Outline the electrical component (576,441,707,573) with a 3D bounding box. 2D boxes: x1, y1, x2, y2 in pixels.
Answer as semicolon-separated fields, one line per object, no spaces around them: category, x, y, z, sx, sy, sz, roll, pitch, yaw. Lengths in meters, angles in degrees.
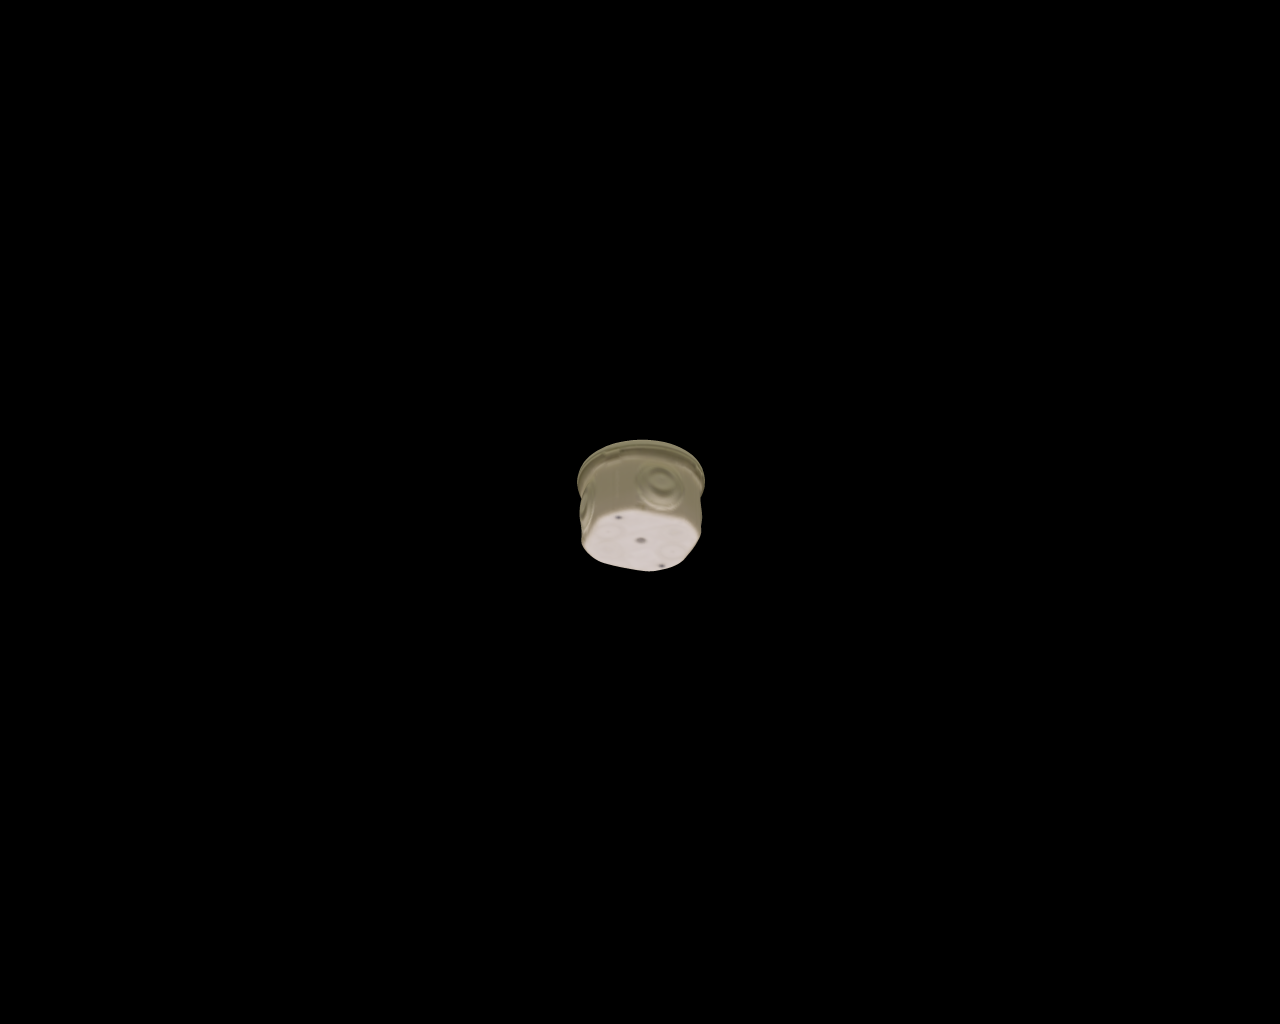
electrical component;0.001;-0.003;0.650;0.080;0.051;0.080;0;-34;0
